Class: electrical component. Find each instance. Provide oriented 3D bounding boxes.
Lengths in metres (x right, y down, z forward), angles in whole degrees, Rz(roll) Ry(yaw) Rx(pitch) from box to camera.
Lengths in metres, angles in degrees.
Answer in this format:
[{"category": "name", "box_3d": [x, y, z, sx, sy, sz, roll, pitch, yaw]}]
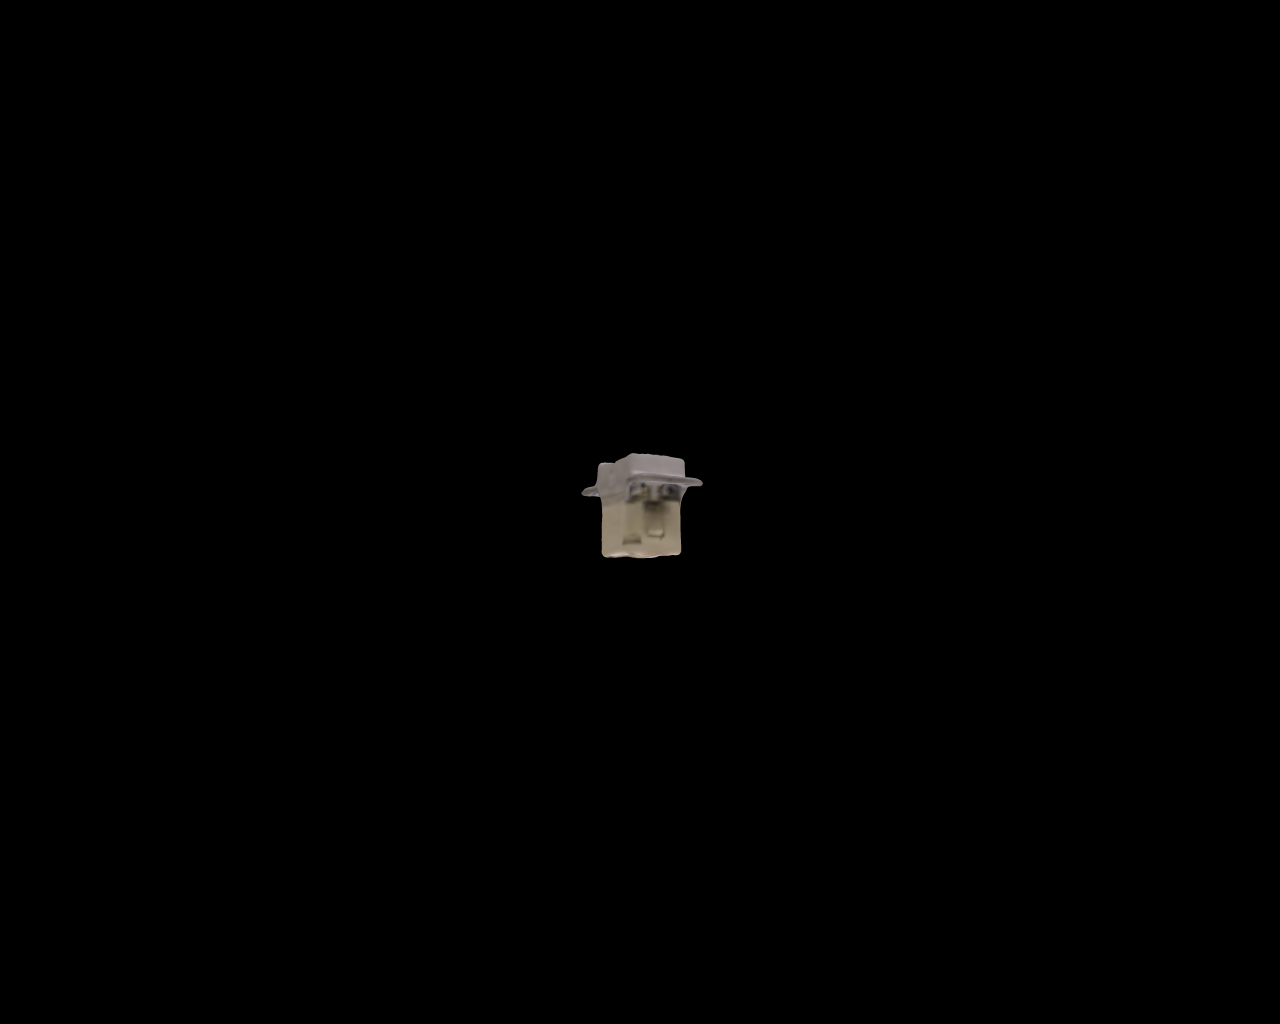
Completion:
[{"category": "electrical component", "box_3d": [0.001, -0.003, 0.650, 0.042, 0.063, 0.081, 4, -8, -27]}]
